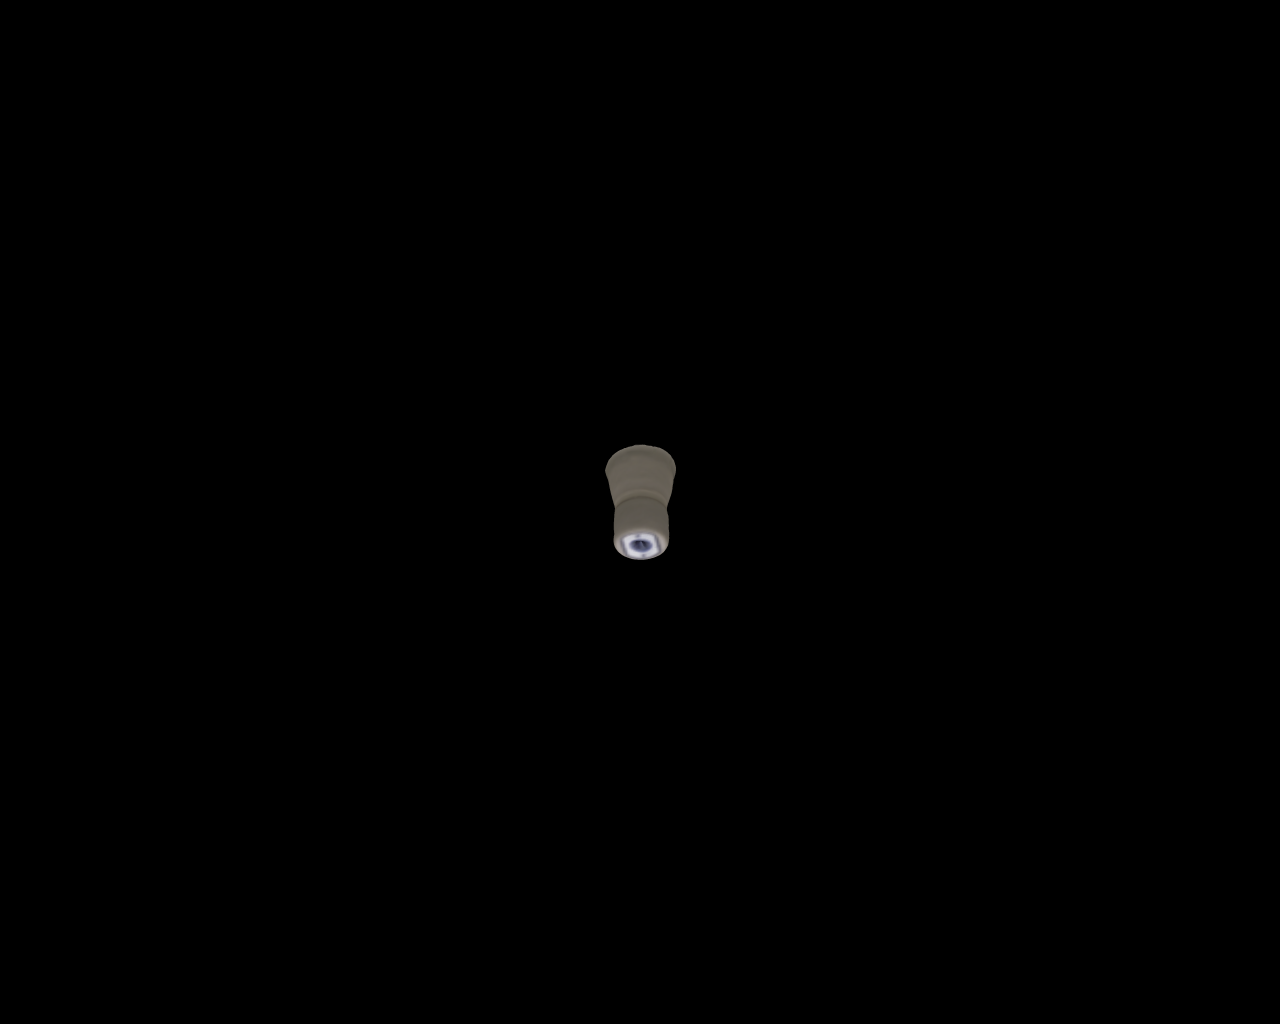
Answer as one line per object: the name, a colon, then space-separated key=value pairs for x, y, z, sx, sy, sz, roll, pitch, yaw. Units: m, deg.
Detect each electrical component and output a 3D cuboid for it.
electrical component: x=0.001 y=-0.003 z=0.650 sx=0.044 sy=0.065 sz=0.044 roll=0 pitch=-39 yaw=0
